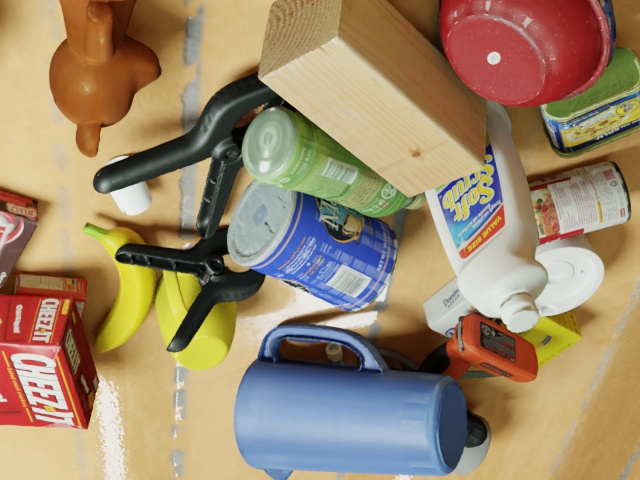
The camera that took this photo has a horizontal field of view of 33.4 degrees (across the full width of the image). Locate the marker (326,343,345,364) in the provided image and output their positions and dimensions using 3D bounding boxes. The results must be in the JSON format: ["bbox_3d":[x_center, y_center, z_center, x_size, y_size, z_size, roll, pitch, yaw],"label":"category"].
[{"bbox_3d":[0.026,0.169,1.304,0.020,0.020,0.121,-13,136,1],"label":"marker"}]

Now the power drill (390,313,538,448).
[{"bbox_3d":[0.165,0.172,1.249,0.184,0.057,0.188,26,133,-22],"label":"power drill"}]

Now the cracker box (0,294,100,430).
[{"bbox_3d":[-0.351,0.128,1.105,0.213,0.072,0.164,3,141,3],"label":"cracker box"}]

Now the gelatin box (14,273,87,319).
[{"bbox_3d":[-0.291,0.076,1.134,0.073,0.030,0.089,7,135,-19],"label":"gelatin box"}]

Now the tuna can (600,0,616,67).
[{"bbox_3d":[0.230,-0.190,0.946,0.033,0.086,0.086,-10,135,-6],"label":"tuna can"}]

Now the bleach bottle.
[{"bbox_3d":[0.157,-0.023,0.977,0.103,0.251,0.068,-30,133,16],"label":"bleach bottle"}]

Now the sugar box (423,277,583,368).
[{"bbox_3d":[0.215,0.095,1.253,0.176,0.048,0.093,25,127,-34],"label":"sugar box"}]

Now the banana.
[{"bbox_3d":[-0.208,0.051,1.125,0.069,0.037,0.198,6,133,-1],"label":"banana"}]

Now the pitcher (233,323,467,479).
[{"bbox_3d":[0.034,0.189,1.189,0.243,0.145,0.149,-1,140,28],"label":"pitcher"}]

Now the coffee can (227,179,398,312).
[{"bbox_3d":[-0.007,0.001,1.071,0.140,0.103,0.103,26,124,-32],"label":"coffee can"}]

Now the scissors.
[{"bbox_3d":[0.132,0.153,1.292,0.202,0.016,0.096,-14,130,16],"label":"scissors"}]

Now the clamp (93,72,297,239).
[{"bbox_3d":[-0.099,-0.090,0.984,0.210,0.036,0.164,-46,146,21],"label":"clamp"}]

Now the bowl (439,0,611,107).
[{"bbox_3d":[0.161,-0.168,0.909,0.162,0.055,0.162,27,147,19],"label":"bowl"}]

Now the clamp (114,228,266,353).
[{"bbox_3d":[-0.110,0.043,1.075,0.171,0.120,0.039,-14,166,-29],"label":"clamp"}]

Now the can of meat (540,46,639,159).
[{"bbox_3d":[0.259,-0.131,1.012,0.102,0.057,0.084,-23,156,10],"label":"can of meat"}]

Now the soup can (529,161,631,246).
[{"bbox_3d":[0.265,-0.038,1.116,0.102,0.068,0.068,-15,135,2],"label":"soup can"}]

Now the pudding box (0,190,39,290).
[{"bbox_3d":[-0.337,-0.002,1.040,0.089,0.039,0.114,19,128,-29],"label":"pudding box"}]

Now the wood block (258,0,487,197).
[{"bbox_3d":[0.052,-0.135,0.942,0.091,0.090,0.205,-21,138,37],"label":"wood block"}]
